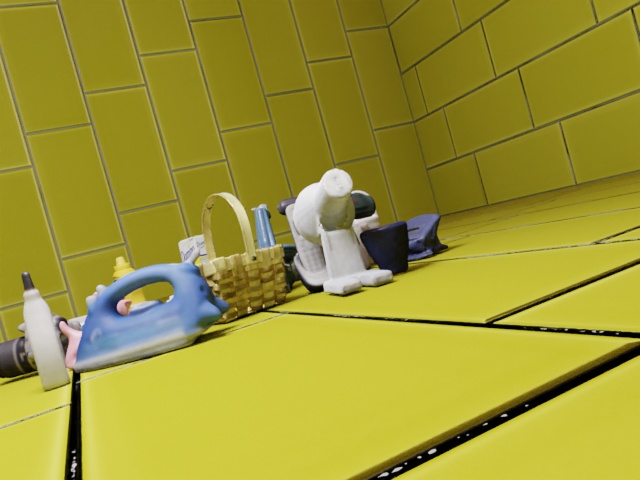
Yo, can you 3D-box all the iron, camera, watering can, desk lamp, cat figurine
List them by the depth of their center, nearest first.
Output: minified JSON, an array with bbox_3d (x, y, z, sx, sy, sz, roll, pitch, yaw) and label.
[{"bbox_3d":[-0.284,0.112,0.912,0.258,0.141,0.118,-15,1,-1],"label":"iron"},{"bbox_3d":[-0.391,0.152,1.009,0.128,0.118,0.067,-16,1,-16],"label":"cat figurine"},{"bbox_3d":[0.035,-0.016,1.044,0.118,0.213,0.203,-16,1,-15],"label":"desk lamp"},{"bbox_3d":[-0.532,0.199,1.075,0.137,0.101,0.143,-15,1,-4],"label":"camera"},{"bbox_3d":[0.107,-0.031,1.492,0.101,0.194,0.172,-16,1,-23],"label":"watering can"}]

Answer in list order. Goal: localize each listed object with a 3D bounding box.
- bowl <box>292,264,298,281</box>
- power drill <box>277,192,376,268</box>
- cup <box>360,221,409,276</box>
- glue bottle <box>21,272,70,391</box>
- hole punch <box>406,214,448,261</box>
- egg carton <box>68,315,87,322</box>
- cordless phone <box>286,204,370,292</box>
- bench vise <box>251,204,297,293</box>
[{"bbox_3d":[-0.104,0.087,1.628,0.167,0.075,0.167,-15,1,1],"label":"bowl"},{"bbox_3d":[0.032,-0.016,1.323,0.230,0.208,0.075,-16,1,-20],"label":"power drill"},{"bbox_3d":[0.124,0.021,1.082,0.092,0.095,0.117,-16,1,-20],"label":"cup"},{"bbox_3d":[-0.408,0.130,0.839,0.037,0.173,0.078,-16,1,-26],"label":"glue bottle"},{"bbox_3d":[0.215,-0.005,1.268,0.101,0.091,0.108,-16,1,-43],"label":"hole punch"},{"bbox_3d":[-0.629,0.237,1.449,0.107,0.069,0.151,-15,1,23],"label":"egg carton"},{"bbox_3d":[0.011,0.004,1.172,0.148,0.185,0.094,-16,1,-20],"label":"cordless phone"},{"bbox_3d":[-0.110,0.017,1.356,0.121,0.220,0.207,-16,1,-9],"label":"bench vise"}]
